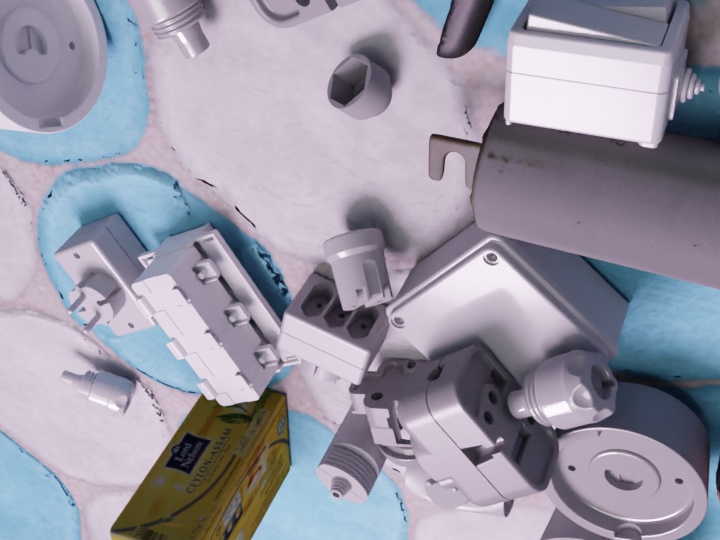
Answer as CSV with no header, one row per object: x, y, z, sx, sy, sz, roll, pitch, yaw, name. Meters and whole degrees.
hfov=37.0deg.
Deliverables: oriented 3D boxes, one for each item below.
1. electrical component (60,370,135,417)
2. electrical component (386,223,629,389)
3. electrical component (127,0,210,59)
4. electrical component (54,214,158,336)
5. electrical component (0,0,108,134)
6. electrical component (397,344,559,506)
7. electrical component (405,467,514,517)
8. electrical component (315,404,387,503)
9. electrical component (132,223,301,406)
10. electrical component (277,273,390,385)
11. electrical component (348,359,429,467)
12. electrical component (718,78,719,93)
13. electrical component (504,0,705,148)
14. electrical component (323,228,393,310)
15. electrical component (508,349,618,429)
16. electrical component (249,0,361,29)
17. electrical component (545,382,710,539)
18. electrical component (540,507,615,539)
-0.226,0.101,0.920,0.061,0.035,0.035,20,134,0,electrical component
0.092,0.026,0.681,0.109,0.056,0.109,42,134,-11,electrical component
-0.112,-0.157,0.642,0.043,0.043,0.062,-9,123,33,electrical component
-0.192,0.016,0.806,0.047,0.075,0.083,-16,118,36,electrical component
-0.219,-0.139,0.672,0.060,0.108,0.108,3,128,33,electrical component
0.071,0.100,0.674,0.059,0.053,0.095,-27,112,40,electrical component
0.070,0.154,0.790,0.077,0.079,0.043,9,88,21,electrical component
-0.002,0.139,0.807,0.043,0.081,0.043,14,132,16,electrical component
-0.107,0.036,0.787,0.079,0.063,0.121,-15,119,36,electrical component
-0.021,0.054,0.770,0.066,0.047,0.076,25,136,8,electrical component
0.036,0.104,0.775,0.078,0.058,0.057,0,125,22,electrical component
0.221,-0.096,0.520,0.081,0.043,0.043,-29,110,41,electrical component
0.127,-0.108,0.546,0.096,0.061,0.061,12,131,18,electrical component
0.000,0.000,0.705,0.040,0.040,0.046,-20,79,38,electrical component
0.117,0.073,0.635,0.062,0.043,0.043,-23,114,40,electrical component
-0.011,-0.165,0.532,0.095,0.059,0.053,-9,124,42,electrical component
0.179,0.122,0.713,0.108,0.060,0.108,14,132,16,electrical component
0.180,0.206,0.780,0.099,0.064,0.099,14,132,17,electrical component
